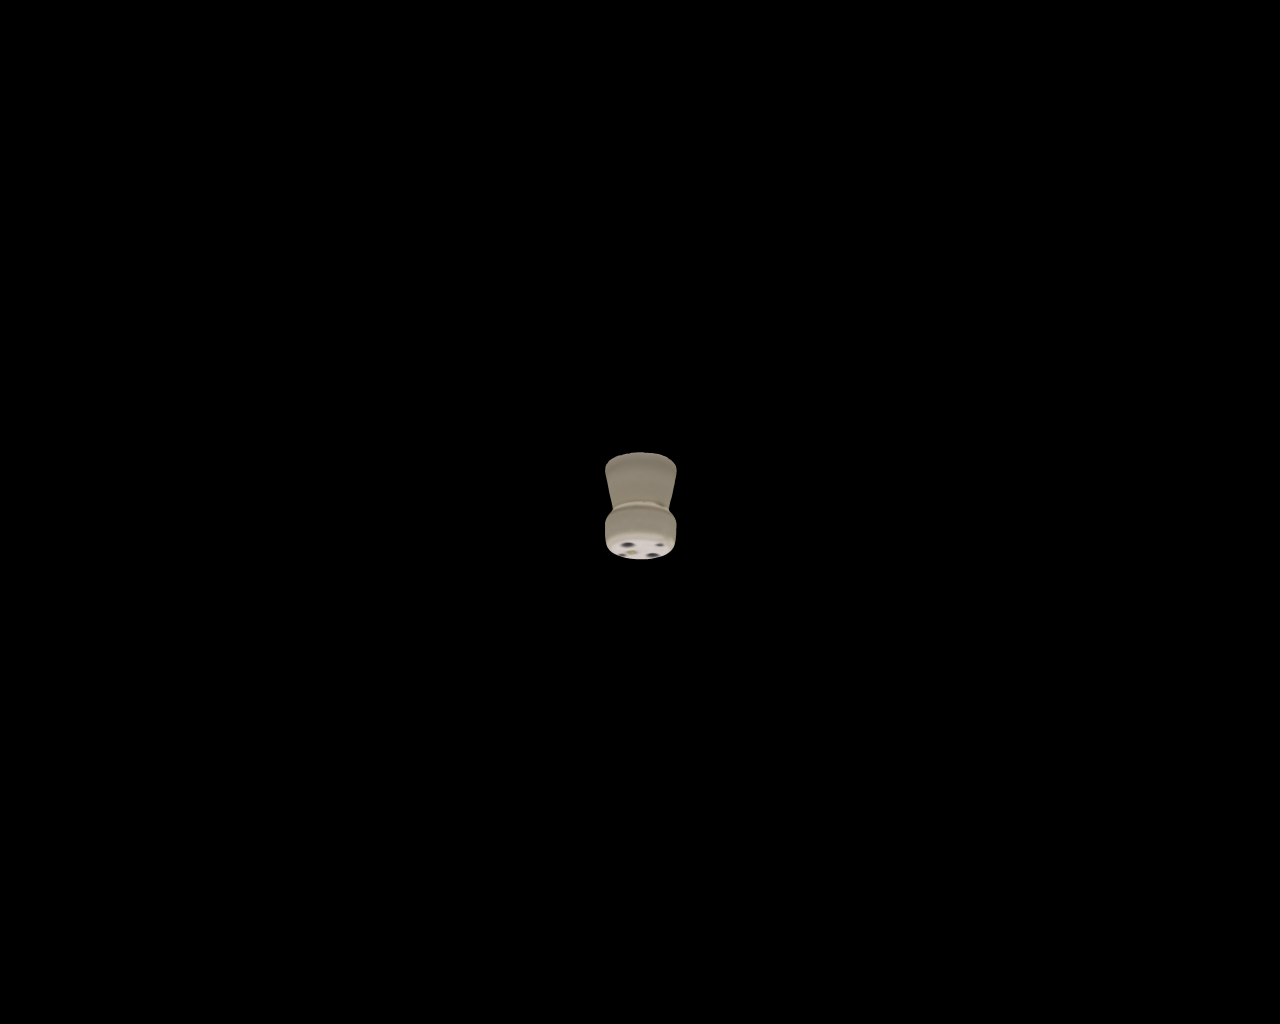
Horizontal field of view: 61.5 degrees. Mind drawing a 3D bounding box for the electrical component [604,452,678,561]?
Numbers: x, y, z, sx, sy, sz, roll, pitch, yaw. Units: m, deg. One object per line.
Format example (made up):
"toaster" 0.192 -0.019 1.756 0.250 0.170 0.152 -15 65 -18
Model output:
"electrical component" 0.001 -0.003 0.650 0.045 0.055 0.044 0 -22 0
